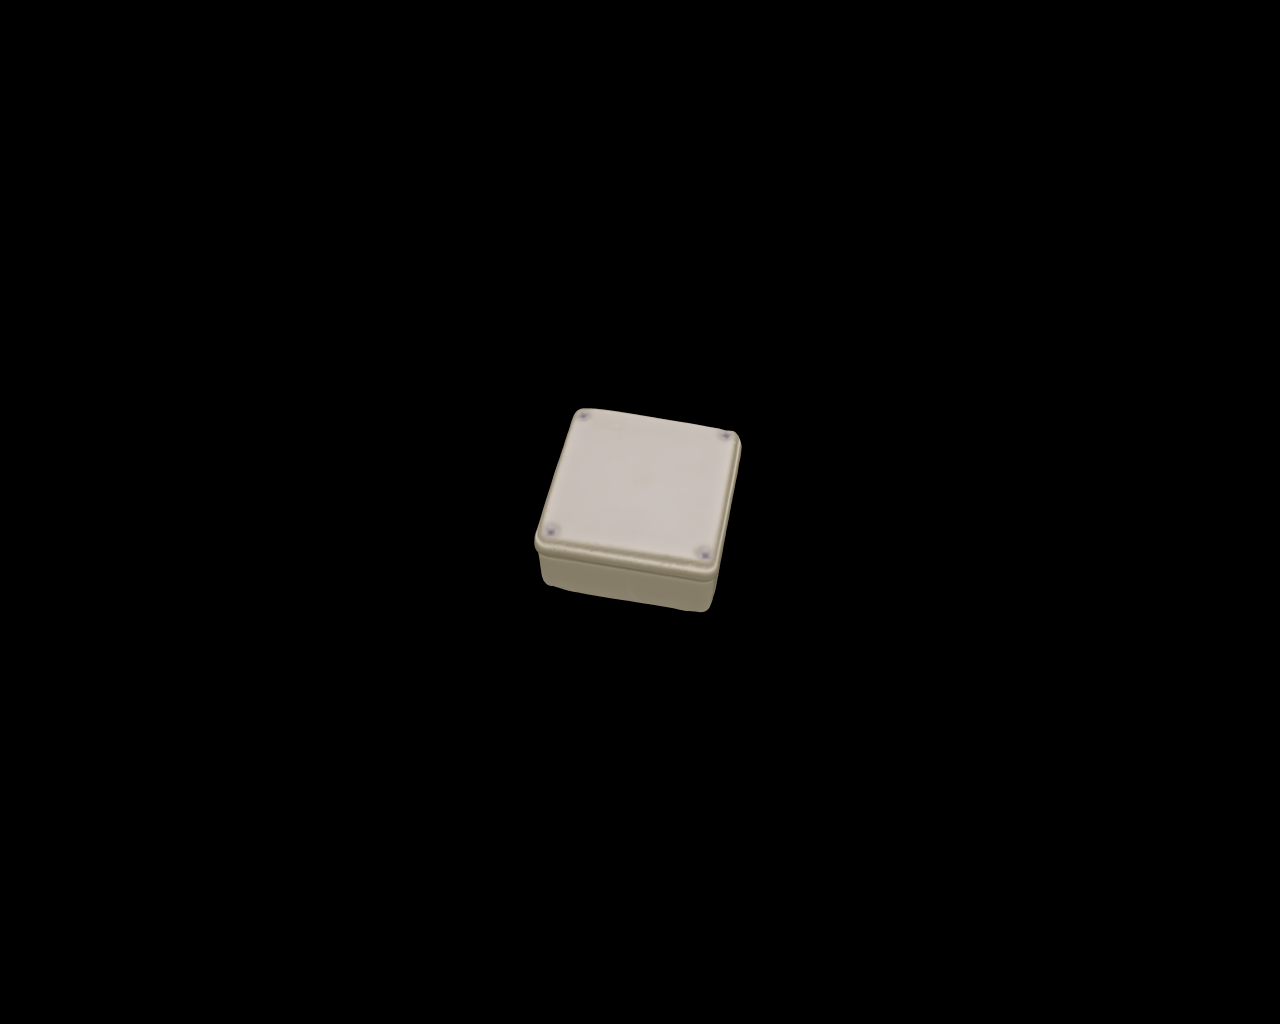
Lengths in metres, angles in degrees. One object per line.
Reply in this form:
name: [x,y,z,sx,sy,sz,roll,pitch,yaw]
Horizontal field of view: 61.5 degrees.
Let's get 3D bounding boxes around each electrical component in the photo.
electrical component: [0.001,-0.003,0.650,0.109,0.109,0.056,9,-36,7]
